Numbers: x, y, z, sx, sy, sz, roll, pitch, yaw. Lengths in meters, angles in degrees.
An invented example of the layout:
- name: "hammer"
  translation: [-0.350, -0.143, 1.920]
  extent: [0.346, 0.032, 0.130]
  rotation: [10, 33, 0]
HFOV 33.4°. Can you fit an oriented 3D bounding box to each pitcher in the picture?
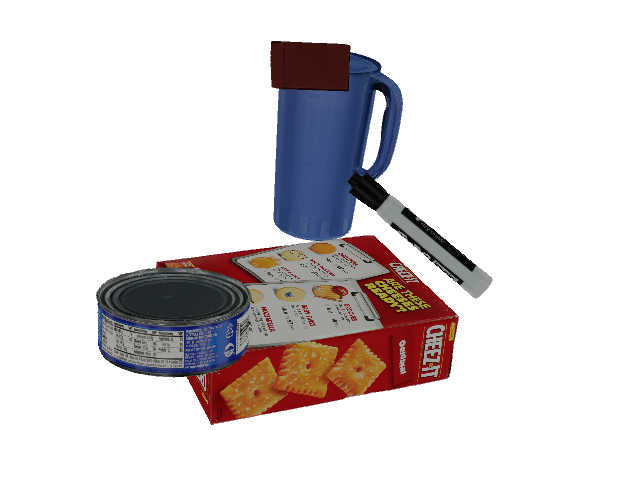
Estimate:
- name: "pitcher"
  translation: [0.010, -0.125, 1.412]
  extent: [0.144, 0.243, 0.149]
  rotation: [-2, 23, -18]

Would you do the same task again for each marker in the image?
- name: "marker"
  translation: [0.068, -0.005, 0.739]
  extent: [0.121, 0.020, 0.020]
  rotation: [40, -1, -1]

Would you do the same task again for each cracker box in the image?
- name: "cracker box"
  translation: [-0.017, 0.069, 0.909]
  extent: [0.213, 0.072, 0.164]
  rotation: [-7, 28, -22]

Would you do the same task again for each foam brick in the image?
- name: "foam brick"
  translation: [-0.012, -0.190, 1.166]
  extent: [0.078, 0.051, 0.053]
  rotation: [-1, 12, -16]

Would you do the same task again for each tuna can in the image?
- name: "tuna can"
  translation: [-0.082, 0.045, 0.599]
  extent: [0.086, 0.034, 0.086]
  rotation: [3, 17, -1]
